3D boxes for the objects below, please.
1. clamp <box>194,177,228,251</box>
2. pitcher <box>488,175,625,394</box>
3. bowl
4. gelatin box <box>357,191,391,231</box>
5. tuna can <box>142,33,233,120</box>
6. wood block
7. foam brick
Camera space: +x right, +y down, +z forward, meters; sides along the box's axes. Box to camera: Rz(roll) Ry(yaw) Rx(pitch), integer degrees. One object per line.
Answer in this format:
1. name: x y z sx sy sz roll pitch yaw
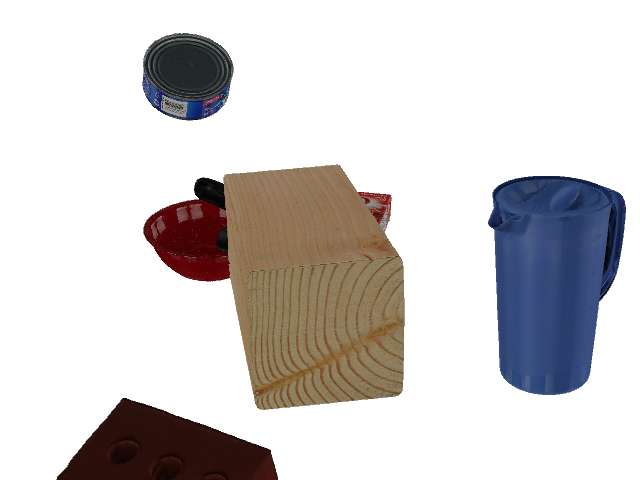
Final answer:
1. clamp: -0.030 -0.009 1.131 0.209 0.036 0.164 14 20 -13
2. pitcher: 0.276 0.051 1.254 0.149 0.243 0.144 4 24 15
3. bowl: -0.138 0.005 1.329 0.162 0.055 0.162 1 27 -1
4. gelatin box: 0.013 -0.020 0.938 0.089 0.030 0.073 7 24 10
5. tuna can: -0.128 -0.157 1.027 0.086 0.086 0.034 0 -34 -12
6. wood block: -0.011 0.021 0.706 0.090 0.090 0.206 -5 20 -8
7. foam brick: -0.062 0.112 0.455 0.078 0.051 0.053 14 42 23
